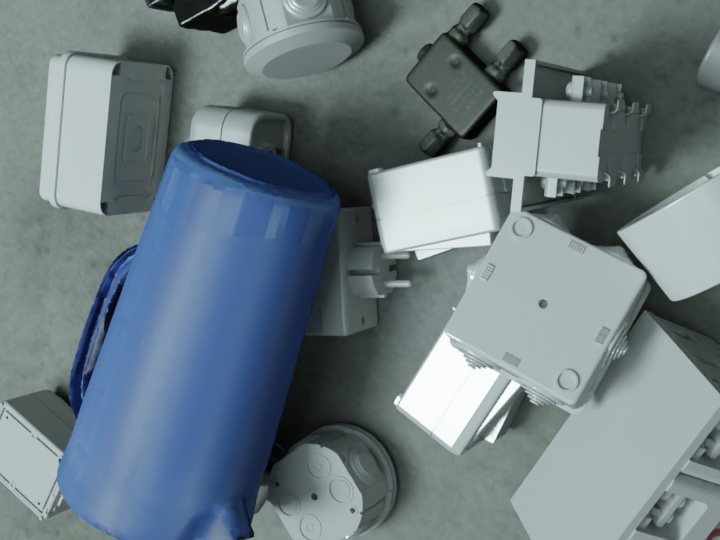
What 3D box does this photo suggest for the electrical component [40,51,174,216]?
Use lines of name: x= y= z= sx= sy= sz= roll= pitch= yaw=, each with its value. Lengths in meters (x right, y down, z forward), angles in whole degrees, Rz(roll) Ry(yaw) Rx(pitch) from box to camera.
electrical component: x=-0.186 y=-0.100 z=0.789 sx=0.057 sy=0.078 sz=0.113 roll=12 pitch=102 yaw=23

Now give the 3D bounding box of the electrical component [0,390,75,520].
electrical component: x=-0.244 y=0.148 z=0.857 sx=0.096 sy=0.061 sz=0.061 roll=35 pitch=111 yaw=20

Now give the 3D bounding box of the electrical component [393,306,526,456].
electrical component: x=0.078 y=0.062 z=0.678 sx=0.061 sy=0.062 sz=0.096 roll=37 pitch=111 yaw=19

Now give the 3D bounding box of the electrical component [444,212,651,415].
electrical component: x=0.106 y=0.022 z=0.610 sx=0.100 sy=0.048 sz=0.099 roll=29 pitch=87 yaw=17

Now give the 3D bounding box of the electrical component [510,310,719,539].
electrical component: x=0.165 y=0.114 z=0.620 sx=0.150 sy=0.062 sz=0.089 roll=-60 pitch=27 yaw=20

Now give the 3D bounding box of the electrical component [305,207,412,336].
electrical component: x=0.000 y=0.000 z=0.720 sx=0.076 sy=0.047 sz=0.083 roll=-1 pitch=95 yaw=28

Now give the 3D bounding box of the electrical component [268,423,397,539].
electrical component: x=-0.019 y=0.150 z=0.745 sx=0.080 sy=0.051 sz=0.080 roll=3 pitch=98 yaw=27

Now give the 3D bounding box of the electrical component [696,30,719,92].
electrical component: x=0.221 y=-0.110 z=0.593 sx=0.055 sy=0.045 sz=0.045 roll=33 pitch=110 yaw=21

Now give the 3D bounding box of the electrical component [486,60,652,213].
electrical component: x=0.122 y=-0.074 z=0.605 sx=0.063 sy=0.121 sz=0.078 roll=8 pitch=100 yaw=24

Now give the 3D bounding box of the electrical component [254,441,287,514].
electrical component: x=-0.078 y=0.150 z=0.784 sx=0.040 sy=0.040 sz=0.046 roll=40 pitch=118 yaw=18

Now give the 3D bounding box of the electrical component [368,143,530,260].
electrical component: x=0.052 y=-0.040 z=0.680 sx=0.096 sy=0.062 sz=0.061 roll=-11 pitch=90 yaw=28

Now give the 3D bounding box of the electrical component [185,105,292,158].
electrical component: x=-0.090 y=-0.066 z=0.756 sx=0.059 sy=0.054 sz=0.095 roll=12 pitch=101 yaw=26

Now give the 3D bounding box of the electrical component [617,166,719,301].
electrical component: x=0.202 y=-0.024 z=0.580 sx=0.108 sy=0.108 sz=0.060 roll=-33 pitch=86 yaw=27

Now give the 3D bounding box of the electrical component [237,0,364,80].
electrical component: x=-0.041 y=-0.160 z=0.706 sx=0.080 sy=0.080 sz=0.051 roll=-19 pitch=82 yaw=28
